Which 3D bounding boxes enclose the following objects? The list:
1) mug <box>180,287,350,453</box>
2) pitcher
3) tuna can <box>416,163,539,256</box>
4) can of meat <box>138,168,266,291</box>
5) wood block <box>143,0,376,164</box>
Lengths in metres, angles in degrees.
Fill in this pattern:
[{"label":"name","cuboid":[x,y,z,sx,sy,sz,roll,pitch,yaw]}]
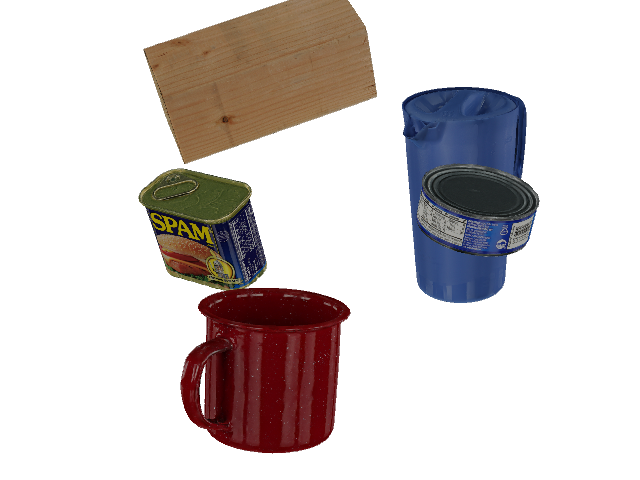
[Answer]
[{"label":"mug","cuboid":[-0.038,0.081,0.651,0.093,0.081,0.117,12,15,38]},{"label":"pitcher","cuboid":[0.175,-0.057,1.272,0.149,0.243,0.145,-1,25,5]},{"label":"tuna can","cuboid":[0.114,-0.023,0.779,0.086,0.034,0.086,6,29,-4]},{"label":"can of meat","cuboid":[-0.101,-0.008,0.940,0.102,0.084,0.057,14,44,32]},{"label":"wood block","cuboid":[-0.059,-0.166,1.064,0.206,0.091,0.090,-20,46,-7]}]
